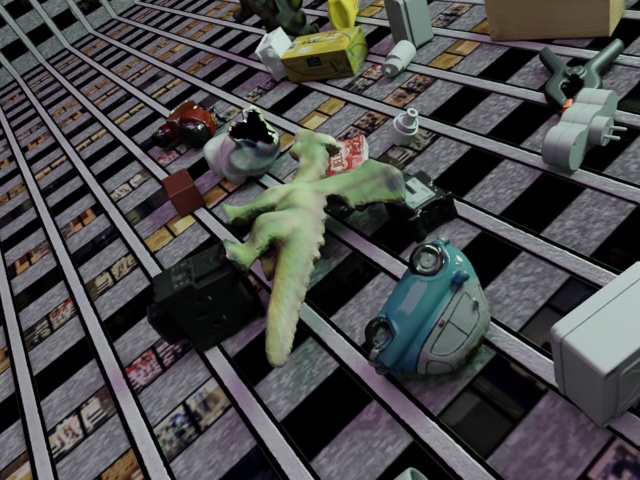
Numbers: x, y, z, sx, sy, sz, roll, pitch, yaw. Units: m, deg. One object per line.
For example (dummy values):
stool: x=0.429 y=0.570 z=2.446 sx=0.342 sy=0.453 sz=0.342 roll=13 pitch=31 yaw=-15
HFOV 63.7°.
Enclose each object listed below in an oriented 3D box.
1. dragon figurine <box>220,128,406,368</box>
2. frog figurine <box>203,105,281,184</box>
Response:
dragon figurine: x=0.002 y=-0.035 z=0.694 sx=0.242 sy=0.120 sz=0.419 roll=-31 pitch=40 yaw=6
frog figurine: x=-0.152 y=-0.158 z=0.964 sx=0.156 sy=0.122 sz=0.141 roll=-43 pitch=34 yaw=44
